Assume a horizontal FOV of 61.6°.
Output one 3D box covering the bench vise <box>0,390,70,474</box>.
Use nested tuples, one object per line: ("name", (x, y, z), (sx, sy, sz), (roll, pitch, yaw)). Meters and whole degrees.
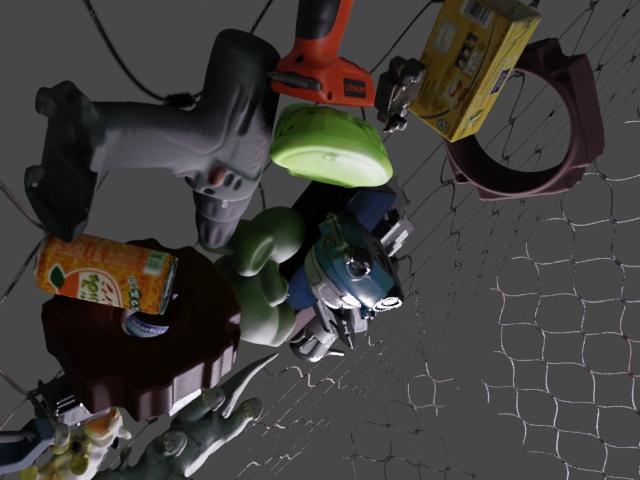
("bench vise", (-0.337, 0.188, 0.461), (0.223, 0.129, 0.240), (-49, 150, 8))

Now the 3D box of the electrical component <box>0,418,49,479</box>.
("electrical component", (-0.363, 0.252, 0.650), (0.063, 0.021, 0.094), (-13, 142, -50))

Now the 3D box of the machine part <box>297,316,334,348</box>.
("machine part", (0.042, 0.115, 1.037), (0.243, 0.079, 0.079), (-45, 157, 0))

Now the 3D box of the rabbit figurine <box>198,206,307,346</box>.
("rabbit figurine", (-0.086, 0.027, 0.665), (0.170, 0.121, 0.159), (-62, 151, -5))

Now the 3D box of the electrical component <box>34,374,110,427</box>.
("electrical component", (-0.275, 0.180, 0.646), (0.119, 0.048, 0.074), (-17, 145, -46))

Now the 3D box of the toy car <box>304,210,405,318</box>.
("toy car", (0.034, 0.041, 0.686), (0.103, 0.109, 0.161), (-32, 143, 15))

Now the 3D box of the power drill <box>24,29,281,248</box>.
("power drill", (-0.125, -0.059, 0.451), (0.207, 0.086, 0.231), (-14, 141, -45))

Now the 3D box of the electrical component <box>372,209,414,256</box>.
("electrical component", (0.107, -0.008, 0.961), (0.115, 0.058, 0.134), (-43, 158, 2))

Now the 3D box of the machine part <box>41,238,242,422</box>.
("machine part", (-0.162, 0.075, 0.502), (0.179, 0.179, 0.056), (-27, 150, -37))

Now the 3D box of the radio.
("radio", (-0.002, -0.002, 0.770), (0.229, 0.073, 0.131), (-54, 155, 16))

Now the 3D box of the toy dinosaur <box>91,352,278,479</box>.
("toy dinosaur", (-0.229, 0.340, 0.916), (0.192, 0.131, 0.405), (-29, -178, 39))

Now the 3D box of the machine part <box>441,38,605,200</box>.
("machine part", (0.275, -0.162, 0.755), (0.087, 0.201, 0.201), (-33, 110, -42))

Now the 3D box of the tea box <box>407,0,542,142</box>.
("tea box", (0.184, -0.222, 0.676), (0.068, 0.098, 0.169), (-27, 153, -35))

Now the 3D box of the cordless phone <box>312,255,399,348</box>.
("cordless phone", (0.074, 0.077, 0.913), (0.184, 0.089, 0.146), (-43, 145, -19))

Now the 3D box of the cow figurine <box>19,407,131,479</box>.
("cow figurine", (-0.312, 0.279, 0.723), (0.167, 0.068, 0.098), (-44, 163, 8))

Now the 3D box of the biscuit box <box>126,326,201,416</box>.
("biscuit box", (-0.204, 0.166, 0.722), (0.059, 0.063, 0.202), (-32, 154, -26))

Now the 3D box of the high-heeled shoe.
("high-heeled shoe", (0.036, 0.147, 1.129), (0.145, 0.086, 0.248), (21, 95, -33))

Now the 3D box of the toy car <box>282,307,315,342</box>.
("toy car", (-0.012, 0.100, 0.947), (0.202, 0.053, 0.089), (-45, 140, 0))

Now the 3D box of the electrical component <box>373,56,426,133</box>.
("electrical component", (0.101, -0.181, 0.672), (0.078, 0.045, 0.102), (-29, 153, -30))
